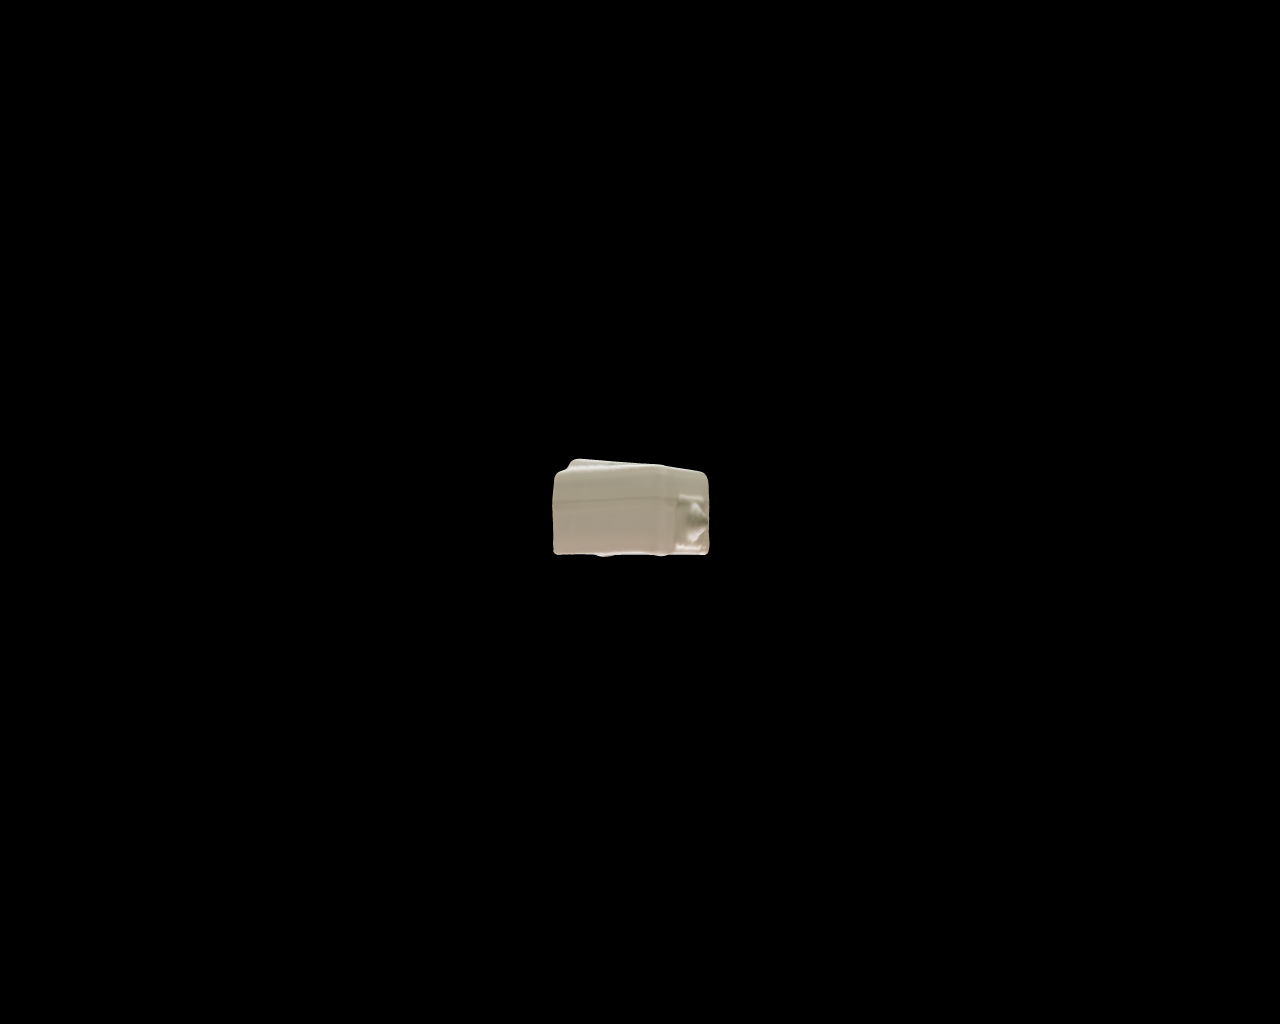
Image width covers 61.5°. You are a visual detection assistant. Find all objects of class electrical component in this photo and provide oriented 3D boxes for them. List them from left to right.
[{"bbox_3d":[0.001,-0.003,0.650,0.096,0.061,0.062,-2,-4,31],"label":"electrical component"}]
